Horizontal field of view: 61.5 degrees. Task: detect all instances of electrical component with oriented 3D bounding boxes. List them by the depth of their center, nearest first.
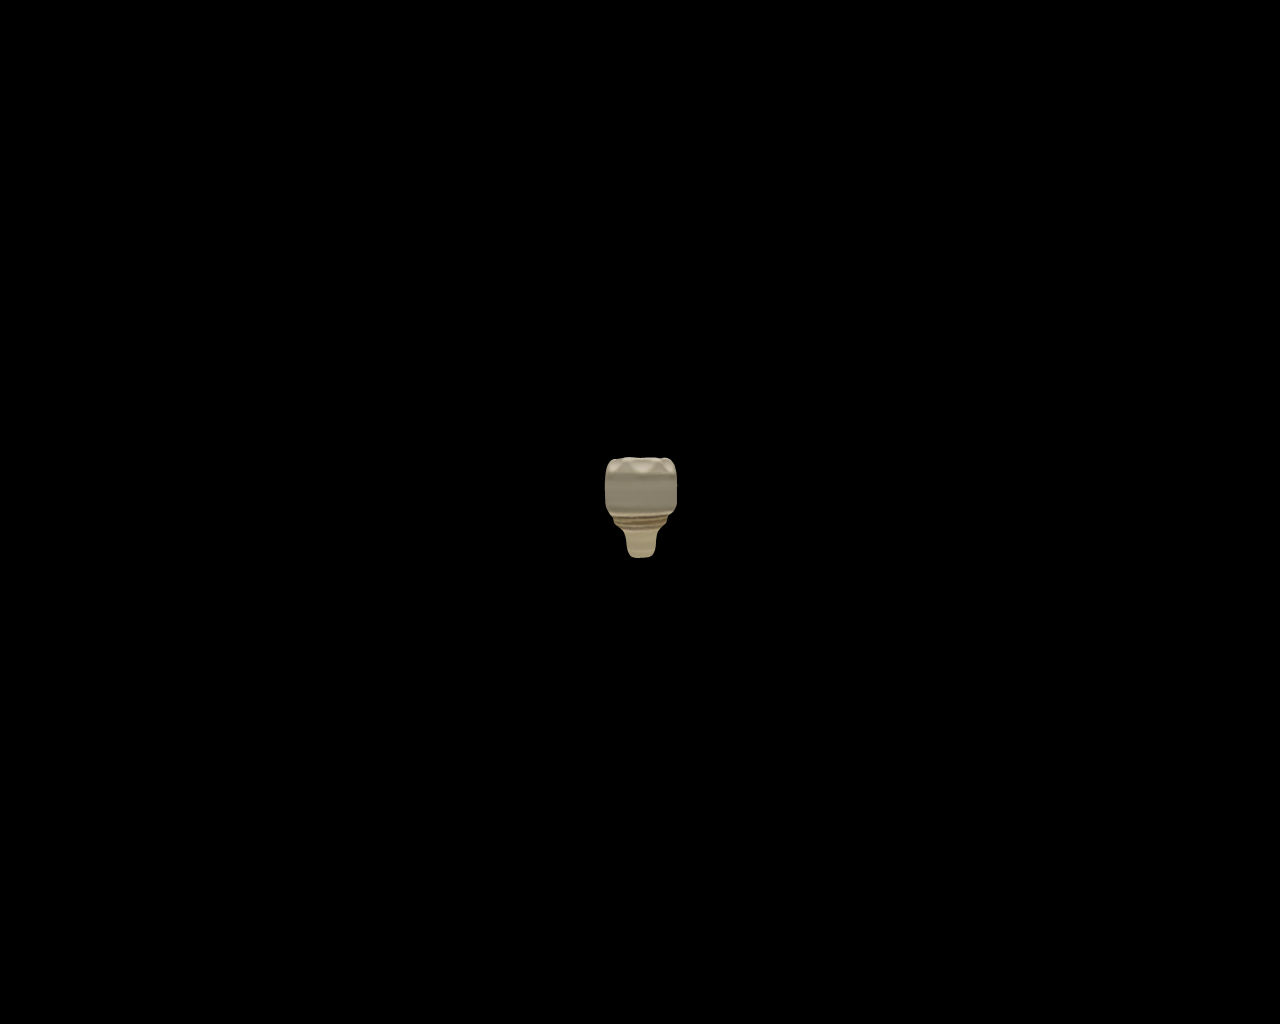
[{"bbox_3d":[0.001,-0.003,0.650,0.043,0.062,0.043,0,4,0],"label":"electrical component"}]
